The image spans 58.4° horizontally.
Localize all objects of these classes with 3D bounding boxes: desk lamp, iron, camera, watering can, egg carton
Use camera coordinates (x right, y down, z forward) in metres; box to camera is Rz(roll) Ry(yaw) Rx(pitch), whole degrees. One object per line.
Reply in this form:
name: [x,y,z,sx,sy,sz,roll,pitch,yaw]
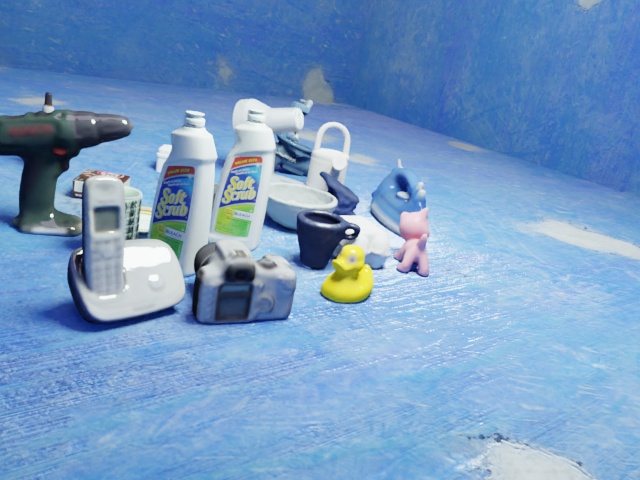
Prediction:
desk lamp: [-0.128,-0.249,1.486,0.202,0.213,0.118,18,20,17]
iron: [0.210,-0.099,1.365,0.119,0.141,0.257,6,20,-16]
camera: [-0.121,0.046,0.834,0.143,0.101,0.136,1,22,-28]
watering can: [0.029,-0.205,1.482,0.101,0.194,0.172,-4,24,-36]
egg carton: [0.067,0.001,1.112,0.107,0.069,0.149,-1,23,-31]

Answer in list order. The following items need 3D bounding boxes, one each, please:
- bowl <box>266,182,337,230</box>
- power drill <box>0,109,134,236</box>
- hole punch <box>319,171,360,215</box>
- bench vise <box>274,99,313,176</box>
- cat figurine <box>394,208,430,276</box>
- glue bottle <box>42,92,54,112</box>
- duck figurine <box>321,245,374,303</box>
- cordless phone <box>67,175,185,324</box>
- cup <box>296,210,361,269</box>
bowl: [-0.050,-0.066,1.226,0.167,0.075,0.167,10,19,-3]
power drill: [-0.435,-0.116,0.948,0.230,0.208,0.075,4,21,-20]
hole punch: [0.044,-0.114,1.390,0.101,0.091,0.108,5,20,-17]
bench vise: [-0.097,-0.292,1.615,0.208,0.220,0.121,-4,24,-37]
cat figurine: [0.189,-0.006,1.129,0.067,0.118,0.127,9,19,-6]
glue bottle: [-0.592,-0.235,1.245,0.077,0.173,0.037,26,24,36]
duck figurine: [0.052,0.049,0.944,0.077,0.086,0.105,27,24,37]
cordless phone: [-0.246,0.007,0.743,0.093,0.185,0.148,26,24,36]
cup: [0.009,0.004,1.034,0.118,0.095,0.091,8,20,-9]
